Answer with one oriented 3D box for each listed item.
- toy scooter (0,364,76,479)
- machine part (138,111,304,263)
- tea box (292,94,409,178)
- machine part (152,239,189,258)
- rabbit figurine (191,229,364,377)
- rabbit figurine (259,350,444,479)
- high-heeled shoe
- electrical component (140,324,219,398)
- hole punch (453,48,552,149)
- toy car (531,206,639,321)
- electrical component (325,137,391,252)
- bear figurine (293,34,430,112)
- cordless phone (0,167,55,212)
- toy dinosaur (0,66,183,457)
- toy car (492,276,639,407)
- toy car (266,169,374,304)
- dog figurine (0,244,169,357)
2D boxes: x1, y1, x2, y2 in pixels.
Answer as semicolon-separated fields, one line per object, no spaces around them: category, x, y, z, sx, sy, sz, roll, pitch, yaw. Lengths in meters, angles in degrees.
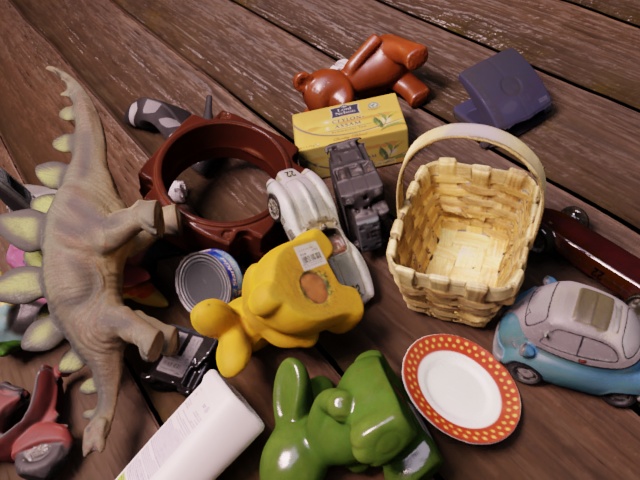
toy scooter;-0.359;0.202;0.626;0.184;0.075;0.135;1;51;10
machine part;-0.134;-0.076;0.759;0.201;0.087;0.201;28;59;6
tea box;0.047;-0.160;0.839;0.170;0.068;0.098;-13;49;4
machine part;-0.255;-0.002;0.781;0.139;0.084;0.039;2;23;-1
rabbit figurine;-0.059;0.087;0.603;0.162;0.173;0.122;-31;88;-44
rabbit figurine;0.005;0.187;0.530;0.170;0.121;0.159;-34;47;5
high-heeled shoe;-0.265;-0.173;0.943;0.249;0.086;0.145;-1;80;35
electrical component;-0.151;0.134;0.653;0.075;0.047;0.119;15;57;23
hole punch;0.279;-0.219;0.823;0.142;0.092;0.116;-28;54;-15
toy car;0.329;0.027;0.624;0.089;0.053;0.202;-25;47;-28
electrical component;0.053;-0.053;0.716;0.058;0.114;0.134;-17;47;1
bear figurine;0.066;-0.254;0.882;0.196;0.120;0.132;-33;55;-12
cordless phone;-0.436;-0.061;0.793;0.089;0.184;0.147;-32;51;-8
toy dinosaur;-0.267;-0.001;0.622;0.199;0.105;0.471;-5;72;0
toy car;0.264;0.096;0.551;0.162;0.102;0.109;17;57;28
toy car;-0.001;-0.002;0.678;0.073;0.056;0.201;-20;78;-29
dog figurine;-0.318;0.072;0.708;0.219;0.108;0.191;5;51;14
